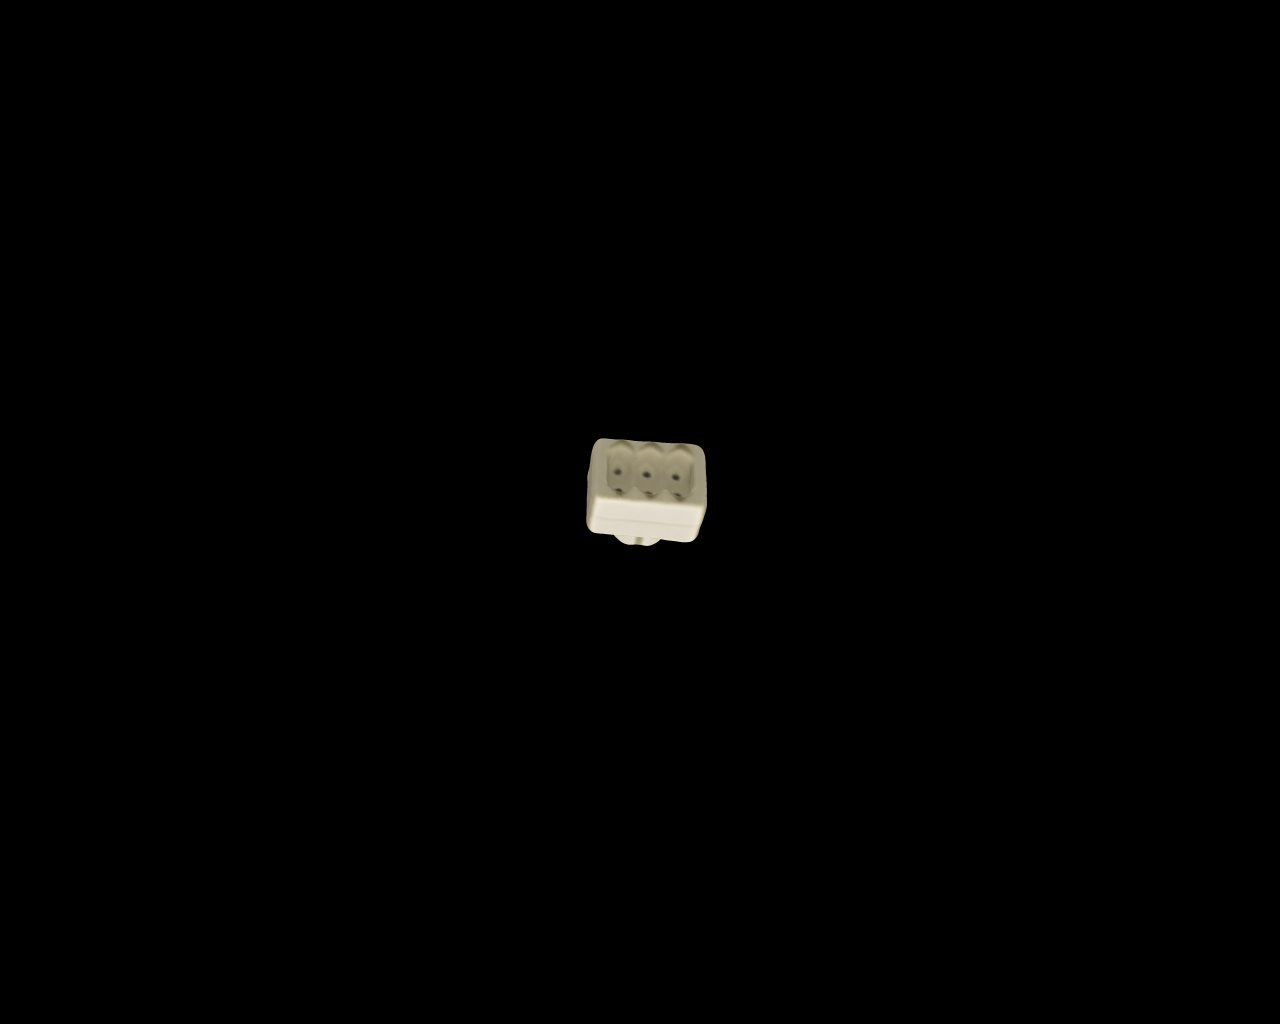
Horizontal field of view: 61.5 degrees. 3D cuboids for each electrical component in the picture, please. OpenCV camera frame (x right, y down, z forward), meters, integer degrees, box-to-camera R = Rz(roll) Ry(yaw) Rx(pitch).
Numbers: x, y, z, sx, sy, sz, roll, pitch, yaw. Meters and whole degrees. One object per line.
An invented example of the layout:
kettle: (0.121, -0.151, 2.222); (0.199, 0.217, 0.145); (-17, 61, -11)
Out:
electrical component: (0.001, -0.003, 0.650); (0.066, 0.047, 0.076); (5, -35, -7)
